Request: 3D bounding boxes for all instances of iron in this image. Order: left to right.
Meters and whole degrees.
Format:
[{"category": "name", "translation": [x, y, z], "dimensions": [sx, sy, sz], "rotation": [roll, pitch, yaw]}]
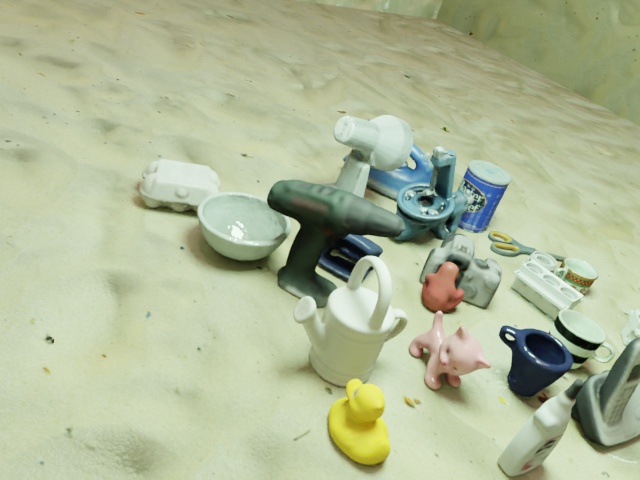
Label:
[{"category": "iron", "translation": [0.193, -0.183, 1.377], "dimensions": [0.257, 0.141, 0.119], "rotation": [29, 34, 17]}]

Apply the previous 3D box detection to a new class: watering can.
[{"category": "watering can", "translation": [0.049, 0.112, 0.820], "dimensions": [0.173, 0.194, 0.100], "rotation": [-14, 44, -40]}]

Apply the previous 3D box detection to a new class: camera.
[{"category": "camera", "translation": [0.284, 0.041, 1.125], "dimensions": [0.143, 0.101, 0.137], "rotation": [22, 33, 6]}]

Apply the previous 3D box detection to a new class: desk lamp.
[{"category": "desk lamp", "translation": [0.081, -0.168, 1.233], "dimensions": [0.204, 0.213, 0.117], "rotation": [-11, 43, -37]}]

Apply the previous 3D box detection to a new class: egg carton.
[{"category": "egg carton", "translation": [-0.266, -0.101, 1.098], "dimensions": [0.150, 0.069, 0.107], "rotation": [7, 34, -16]}]

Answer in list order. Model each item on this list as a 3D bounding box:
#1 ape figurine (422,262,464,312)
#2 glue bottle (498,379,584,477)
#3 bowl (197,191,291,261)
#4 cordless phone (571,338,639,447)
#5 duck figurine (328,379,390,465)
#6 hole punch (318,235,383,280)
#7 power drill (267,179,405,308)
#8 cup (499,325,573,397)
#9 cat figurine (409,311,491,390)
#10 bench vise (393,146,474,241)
[{"category": "ape figurine", "translation": [0.227, 0.081, 1.047], "dimensions": [0.076, 0.092, 0.077], "rotation": [-17, 47, -42]}, {"category": "glue bottle", "translation": [0.302, 0.246, 0.763], "dimensions": [0.078, 0.173, 0.037], "rotation": [-9, 41, -35]}, {"category": "bowl", "translation": [-0.140, -0.014, 1.024], "dimensions": [0.167, 0.075, 0.167], "rotation": [13, 33, -8]}, {"category": "cordless phone", "translation": [0.478, 0.220, 0.875], "dimensions": [0.148, 0.185, 0.094], "rotation": [-6, 39, -32]}, {"category": "duck figurine", "translation": [0.060, 0.231, 0.748], "dimensions": [0.078, 0.086, 0.104], "rotation": [-5, 39, -31]}, {"category": "hole punch", "translation": [0.059, 0.011, 1.069], "dimensions": [0.108, 0.091, 0.101], "rotation": [28, 34, 15]}, {"category": "power drill", "translation": [0.009, 0.003, 0.948], "dimensions": [0.229, 0.208, 0.076], "rotation": [27, 34, 14]}, {"category": "cup", "translation": [0.329, 0.198, 0.920], "dimensions": [0.117, 0.095, 0.092], "rotation": [32, 35, 20]}, {"category": "cat figurine", "translation": [0.202, 0.167, 0.883], "dimensions": [0.067, 0.118, 0.127], "rotation": [2, 36, -23]}, {"category": "bench vise", "translation": [0.248, -0.106, 1.216], "dimensions": [0.121, 0.220, 0.208], "rotation": [35, 36, 25]}]
